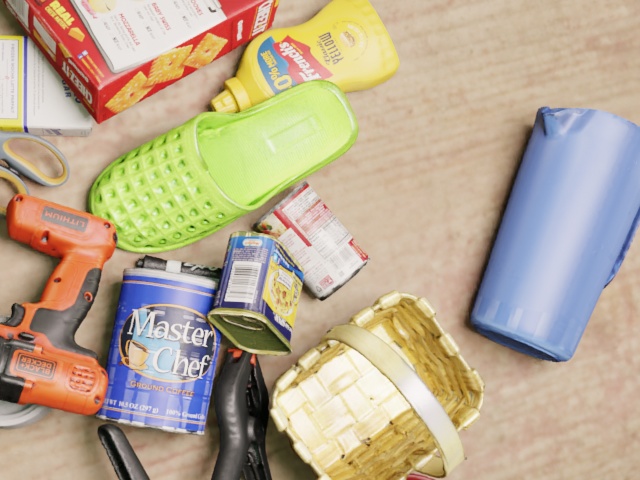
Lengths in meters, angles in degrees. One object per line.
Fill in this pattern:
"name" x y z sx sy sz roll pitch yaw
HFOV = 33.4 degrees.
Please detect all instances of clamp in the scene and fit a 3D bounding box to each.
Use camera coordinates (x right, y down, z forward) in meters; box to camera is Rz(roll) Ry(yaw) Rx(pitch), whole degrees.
"clamp" -0.149 0.285 0.949 0.210 0.036 0.164 39 58 -19
"clamp" -0.069 0.191 1.016 0.039 0.120 0.171 -4 64 18

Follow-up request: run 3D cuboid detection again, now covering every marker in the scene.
"marker" -0.120 0.033 1.052 0.121 0.020 0.020 11 81 -9

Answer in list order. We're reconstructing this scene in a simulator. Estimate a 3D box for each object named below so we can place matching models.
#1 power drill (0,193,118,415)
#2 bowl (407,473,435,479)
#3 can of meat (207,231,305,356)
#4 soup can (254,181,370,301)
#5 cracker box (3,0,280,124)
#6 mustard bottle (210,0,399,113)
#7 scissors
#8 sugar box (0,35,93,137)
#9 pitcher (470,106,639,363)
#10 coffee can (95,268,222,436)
"power drill" -0.267 0.054 0.956 0.184 0.057 0.187 18 59 -16
"bowl" 0.074 0.305 1.034 0.162 0.055 0.162 1 82 -11
"can of meat" -0.056 0.050 0.986 0.057 0.102 0.084 2 65 21
"soup can" -0.007 0.001 1.053 0.068 0.068 0.102 -41 92 -13
"cracker box" -0.170 -0.231 1.020 0.213 0.072 0.164 -34 76 -25
"mustard bottle" -0.023 -0.172 1.079 0.191 0.058 0.096 -27 86 -13
"scissors" -0.333 -0.089 0.994 0.201 0.016 0.096 26 104 -22
"sugar box" -0.308 -0.149 1.028 0.176 0.048 0.093 1 83 -14
"pitcher" 0.249 -0.001 1.080 0.149 0.145 0.243 22 82 5
"coffee can" -0.146 0.104 0.995 0.102 0.103 0.140 11 81 -9
